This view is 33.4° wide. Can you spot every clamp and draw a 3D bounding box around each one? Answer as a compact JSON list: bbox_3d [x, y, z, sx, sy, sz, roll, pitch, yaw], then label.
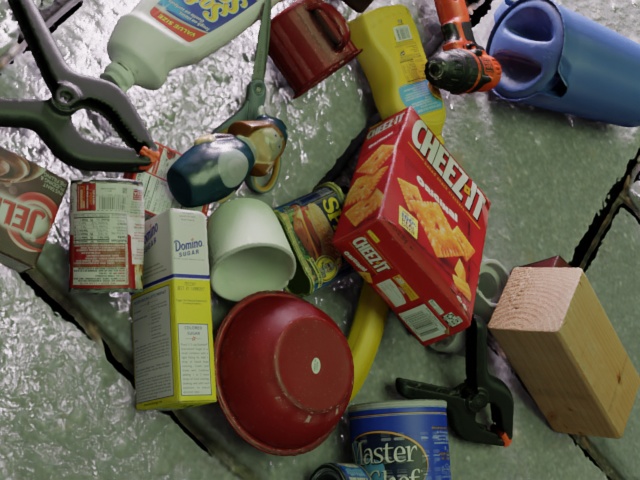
[{"bbox_3d":[0.171,0.163,1.185,0.120,0.039,0.171,-45,122,4],"label":"clamp"},{"bbox_3d":[-0.241,-0.136,0.992,0.209,0.036,0.164,26,63,-15],"label":"clamp"}]

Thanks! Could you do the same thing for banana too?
[{"bbox_3d":[0.041,0.104,1.125,0.069,0.037,0.197,75,35,-52],"label":"banana"}]

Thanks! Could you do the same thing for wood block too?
[{"bbox_3d":[0.285,0.132,1.229,0.206,0.090,0.090,54,52,-35],"label":"wood block"}]

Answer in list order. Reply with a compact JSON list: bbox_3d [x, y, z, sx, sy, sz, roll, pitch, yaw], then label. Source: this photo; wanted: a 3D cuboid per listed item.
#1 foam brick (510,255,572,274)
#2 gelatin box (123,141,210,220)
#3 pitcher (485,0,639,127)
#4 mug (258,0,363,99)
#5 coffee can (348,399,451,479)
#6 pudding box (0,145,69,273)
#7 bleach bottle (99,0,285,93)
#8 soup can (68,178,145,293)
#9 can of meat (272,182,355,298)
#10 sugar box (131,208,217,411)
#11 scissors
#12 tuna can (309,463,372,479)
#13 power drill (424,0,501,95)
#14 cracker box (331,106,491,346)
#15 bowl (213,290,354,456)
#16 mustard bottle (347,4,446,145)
[{"bbox_3d":[0.267,0.060,1.282,0.053,0.078,0.051,40,57,-20],"label":"foam brick"},{"bbox_3d":[-0.151,-0.050,1.050,0.089,0.030,0.073,24,66,-28],"label":"gelatin box"},{"bbox_3d":[0.336,-0.229,1.386,0.242,0.145,0.149,10,84,-37],"label":"pitcher"},{"bbox_3d":[-0.009,-0.214,1.142,0.093,0.117,0.081,-38,95,-29],"label":"mug"},{"bbox_3d":[0.083,0.238,1.091,0.102,0.103,0.140,6,75,-34],"label":"coffee can"},{"bbox_3d":[-0.290,-0.034,0.943,0.113,0.039,0.090,28,63,-26],"label":"pudding box"},{"bbox_3d":[-0.128,-0.226,1.094,0.102,0.068,0.250,47,58,-13],"label":"bleach bottle"},{"bbox_3d":[-0.194,-0.003,0.972,0.068,0.069,0.102,1,88,-35],"label":"soup can"},{"bbox_3d":[-0.007,0.001,1.120,0.083,0.058,0.102,-26,93,-34],"label":"can of meat"},{"bbox_3d":[-0.138,0.067,0.988,0.048,0.094,0.176,7,74,-34],"label":"sugar box"},{"bbox_3d":[-0.083,-0.146,1.101,0.096,0.016,0.202,-10,99,-28],"label":"scissors"},{"bbox_3d":[0.019,0.263,1.050,0.033,0.086,0.086,10,72,-31],"label":"tuna can"},{"bbox_3d":[0.147,-0.262,1.265,0.184,0.057,0.187,-12,85,-64],"label":"power drill"},{"bbox_3d":[0.106,-0.020,1.146,0.164,0.072,0.213,48,36,-23],"label":"cracker box"},{"bbox_3d":[-0.021,0.121,1.010,0.161,0.055,0.162,13,69,-35],"label":"bowl"},{"bbox_3d":[0.099,-0.174,1.238,0.096,0.058,0.191,-22,91,-50],"label":"mustard bottle"}]
